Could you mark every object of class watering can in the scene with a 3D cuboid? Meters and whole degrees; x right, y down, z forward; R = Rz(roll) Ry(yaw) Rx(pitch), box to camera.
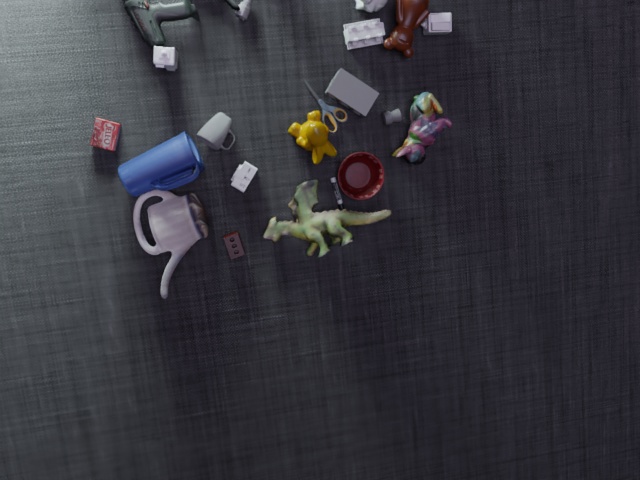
[{"bbox_3d":[-0.458,-0.010,1.632,0.225,0.103,0.349,-19,84,-4],"label":"watering can"}]

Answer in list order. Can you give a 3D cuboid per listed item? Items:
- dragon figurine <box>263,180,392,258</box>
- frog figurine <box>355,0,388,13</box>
[{"bbox_3d":[0.005,-0.086,1.705,0.410,0.123,0.242,-29,94,4],"label":"dragon figurine"},{"bbox_3d":[0.170,-0.787,1.608,0.122,0.161,0.137,25,95,-14],"label":"frog figurine"}]
